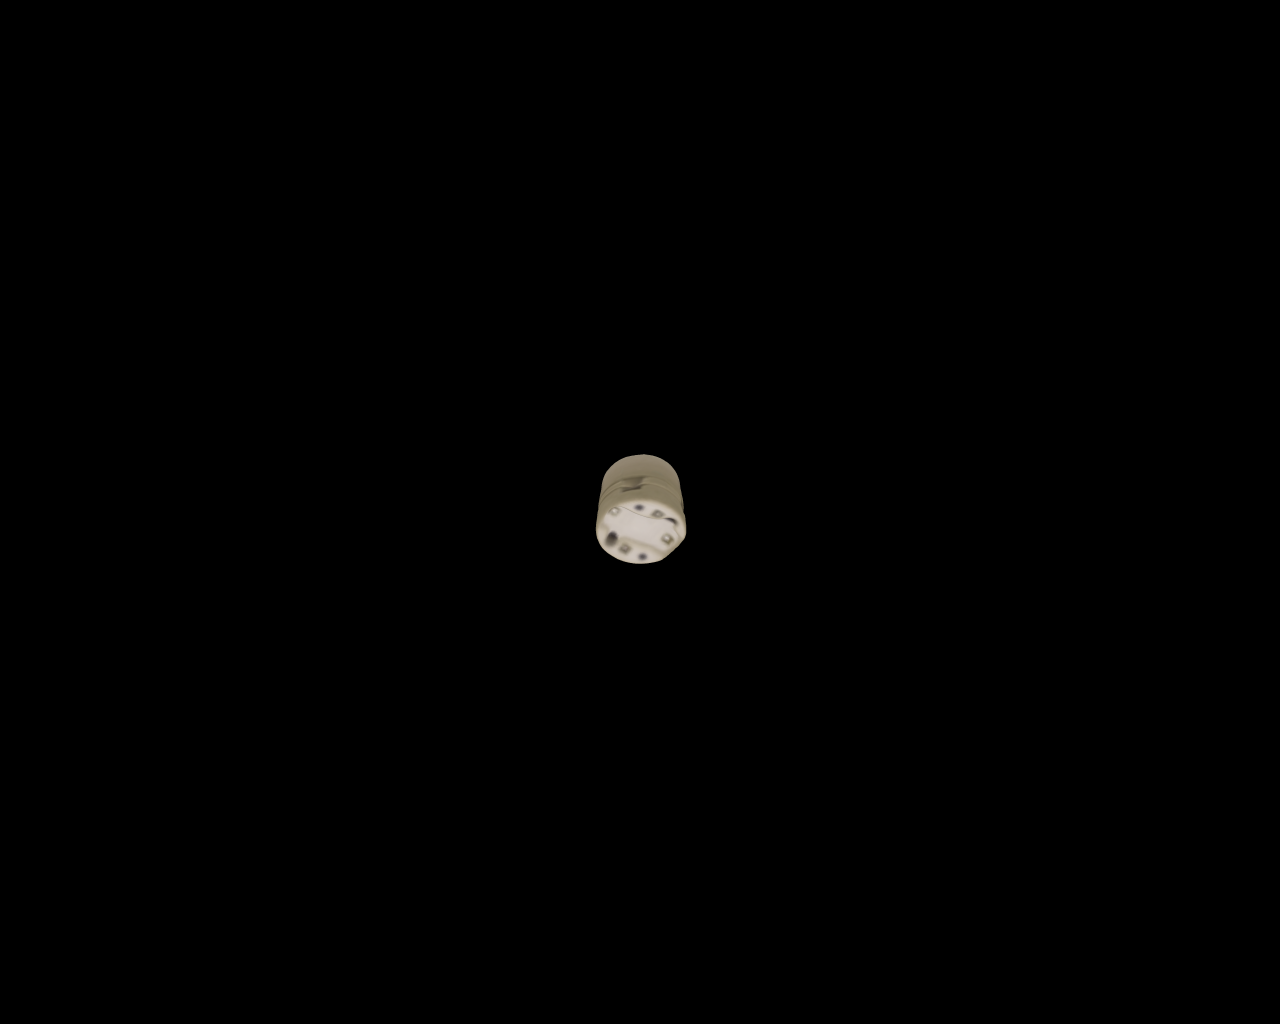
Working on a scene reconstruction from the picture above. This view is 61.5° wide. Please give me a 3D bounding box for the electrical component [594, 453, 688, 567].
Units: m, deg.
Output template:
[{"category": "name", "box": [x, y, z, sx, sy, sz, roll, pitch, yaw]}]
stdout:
[{"category": "electrical component", "box": [0.001, -0.003, 0.650, 0.055, 0.055, 0.047, 0, 41, 0]}]
